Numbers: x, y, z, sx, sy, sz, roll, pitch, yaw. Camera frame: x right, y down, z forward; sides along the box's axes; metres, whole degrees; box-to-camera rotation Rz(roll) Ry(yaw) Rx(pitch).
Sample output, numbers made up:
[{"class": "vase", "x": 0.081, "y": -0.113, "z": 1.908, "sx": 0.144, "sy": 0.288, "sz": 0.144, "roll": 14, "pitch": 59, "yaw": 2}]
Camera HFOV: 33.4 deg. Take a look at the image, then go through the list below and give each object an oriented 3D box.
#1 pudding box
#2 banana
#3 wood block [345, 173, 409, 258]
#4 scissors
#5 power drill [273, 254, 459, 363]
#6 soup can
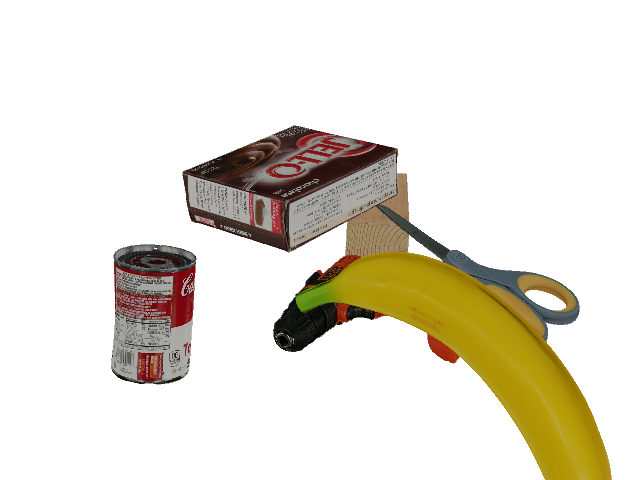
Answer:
[{"class": "pudding box", "x": -0.017, "y": -0.037, "z": 0.687, "sx": 0.090, "sy": 0.039, "sz": 0.113, "roll": 16, "pitch": 33, "yaw": 37}, {"class": "banana", "x": 0.082, "y": 0.064, "z": 0.549, "sx": 0.198, "sy": 0.070, "sz": 0.037, "roll": 38, "pitch": 20, "yaw": 13}, {"class": "wood block", "x": 0.087, "y": -0.026, "z": 1.625, "sx": 0.091, "sy": 0.090, "sz": 0.206, "roll": 3, "pitch": 25, "yaw": 2}, {"class": "scissors", "x": 0.132, "y": 0.020, "z": 0.871, "sx": 0.096, "sy": 0.016, "sz": 0.202, "roll": -11, "pitch": 41, "yaw": -25}, {"class": "power drill", "x": 0.063, "y": 0.075, "z": 1.116, "sx": 0.188, "sy": 0.057, "sz": 0.184, "roll": 10, "pitch": 28, "yaw": 24}, {"class": "soup can", "x": -0.141, "y": 0.062, "z": 0.893, "sx": 0.068, "sy": 0.102, "sz": 0.068, "roll": 5, "pitch": 16, "yaw": -1}]
